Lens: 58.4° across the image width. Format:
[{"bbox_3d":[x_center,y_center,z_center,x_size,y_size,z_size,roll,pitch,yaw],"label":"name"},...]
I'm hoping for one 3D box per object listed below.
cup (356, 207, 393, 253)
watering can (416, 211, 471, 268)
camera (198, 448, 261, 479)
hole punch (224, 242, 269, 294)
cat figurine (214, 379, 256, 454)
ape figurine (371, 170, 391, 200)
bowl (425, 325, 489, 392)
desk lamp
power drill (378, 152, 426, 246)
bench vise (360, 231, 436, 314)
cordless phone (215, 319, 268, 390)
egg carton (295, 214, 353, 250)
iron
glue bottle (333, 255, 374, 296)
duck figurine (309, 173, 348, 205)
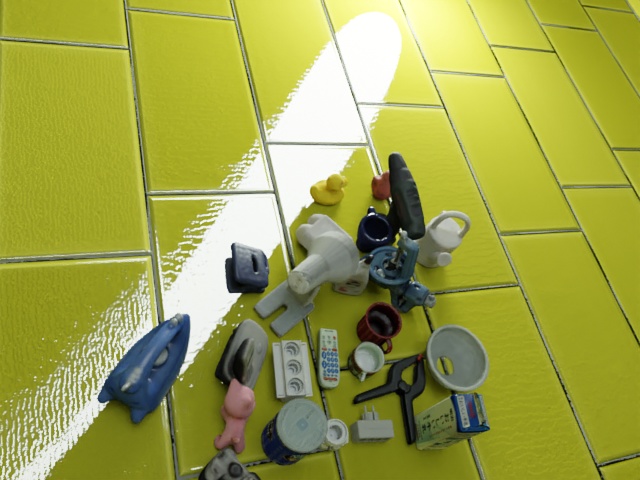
[{"bbox_3d":[0.129,-0.019,1.504,0.092,0.095,0.117,2,59,-20],"label":"cup"},{"bbox_3d":[0.327,-0.007,1.510,0.101,0.194,0.172,-1,60,-21],"label":"watering can"},{"bbox_3d":[-0.180,0.487,1.071,0.143,0.100,0.137,46,55,10],"label":"camera"},{"bbox_3d":[-0.167,0.064,1.342,0.101,0.091,0.108,0,60,-21],"label":"hole punch"},{"bbox_3d":[-0.165,0.351,1.150,0.067,0.117,0.128,12,57,-14],"label":"cat figurine"},{"bbox_3d":[0.186,-0.162,1.615,0.078,0.092,0.076,34,54,2],"label":"ape figurine"},{"bbox_3d":[0.321,0.297,1.396,0.168,0.074,0.167,10,57,-15],"label":"bowl"},{"bbox_3d":[-0.025,0.095,1.302,0.118,0.213,0.204,45,55,9],"label":"desk lamp"},{"bbox_3d":[0.194,-0.083,1.498,0.076,0.208,0.229,-8,63,-25],"label":"power drill"},{"bbox_3d":[0.212,0.070,1.404,0.207,0.219,0.121,26,54,-4],"label":"bench vise"},{"bbox_3d":[-0.148,0.225,1.192,0.094,0.185,0.147,20,55,-8],"label":"cordless phone"},{"bbox_3d":[0.013,0.005,1.460,0.150,0.069,0.107,41,55,7],"label":"egg carton"},{"bbox_3d":[-0.329,0.225,1.151,0.118,0.141,0.258,30,54,-1],"label":"iron"},{"bbox_3d":[0.091,0.080,1.380,0.078,0.173,0.037,9,57,-15],"label":"glue bottle"},{"bbox_3d":[0.028,-0.146,1.548,0.105,0.086,0.077,-7,63,-24],"label":"duck figurine"}]
